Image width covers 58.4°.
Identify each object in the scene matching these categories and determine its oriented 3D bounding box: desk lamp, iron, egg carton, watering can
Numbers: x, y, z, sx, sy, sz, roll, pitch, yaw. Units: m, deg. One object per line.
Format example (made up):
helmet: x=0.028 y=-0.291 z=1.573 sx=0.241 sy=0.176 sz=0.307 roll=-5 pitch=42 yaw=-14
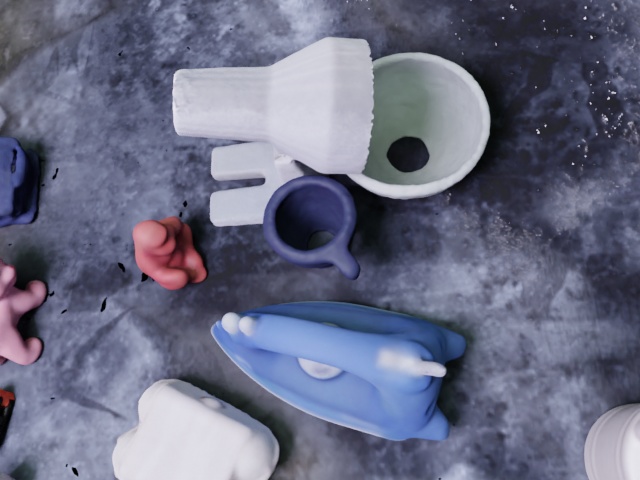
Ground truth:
desk lamp: x=-0.041 y=-0.097 z=0.556 sx=0.203 sy=0.214 sz=0.118 roll=-6 pitch=69 yaw=8
iron: x=-0.003 y=0.099 z=0.518 sx=0.257 sy=0.142 sz=0.119 roll=11 pitch=73 yaw=14
egg carton: x=-0.117 y=0.201 z=0.540 sx=0.150 sy=0.069 sz=0.107 roll=21 pitch=75 yaw=16
watering can: x=0.272 y=0.158 z=0.420 sx=0.100 sy=0.194 sz=0.173 roll=16 pitch=74 yaw=15

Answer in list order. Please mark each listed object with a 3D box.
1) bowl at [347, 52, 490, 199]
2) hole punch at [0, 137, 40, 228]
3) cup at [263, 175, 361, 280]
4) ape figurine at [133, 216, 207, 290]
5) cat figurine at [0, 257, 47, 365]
bowl: x=0.094 y=-0.110 z=0.612 sx=0.167 sy=0.075 sz=0.167 roll=-3 pitch=70 yaw=9
hole punch: x=-0.399 y=-0.073 z=0.677 sx=0.101 sy=0.091 sz=0.108 roll=-10 pitch=69 yaw=7
cup: x=0.005 y=0.002 z=0.577 sx=0.092 sy=0.095 sz=0.117 roll=-39 pitch=69 yaw=-5
ape figurine: x=-0.166 y=0.008 z=0.606 sx=0.076 sy=0.092 sz=0.078 roll=9 pitch=72 yaw=13
cat figurine: x=-0.354 y=0.064 z=0.605 sx=0.067 sy=0.118 sz=0.128 roll=-10 pitch=69 yaw=7
